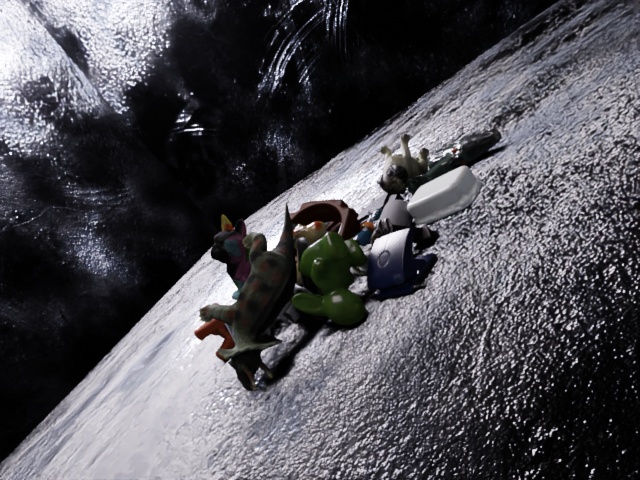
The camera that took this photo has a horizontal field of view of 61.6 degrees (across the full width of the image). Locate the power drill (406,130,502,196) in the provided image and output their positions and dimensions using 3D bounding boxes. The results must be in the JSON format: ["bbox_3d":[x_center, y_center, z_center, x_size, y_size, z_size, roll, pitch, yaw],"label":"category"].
[{"bbox_3d":[0.328,-0.192,1.368,0.207,0.086,0.232,-48,13,-21],"label":"power drill"}]

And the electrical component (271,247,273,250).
[{"bbox_3d":[-0.172,0.078,1.656,0.119,0.047,0.075,-40,12,-5],"label":"electrical component"}]

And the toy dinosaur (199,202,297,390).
[{"bbox_3d":[-0.114,0.107,1.113,0.192,0.404,0.131,19,-8,40],"label":"toy dinosaur"}]

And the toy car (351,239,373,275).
[{"bbox_3d":[0.097,0.046,1.196,0.056,0.073,0.202,-37,12,-7],"label":"toy car"}]

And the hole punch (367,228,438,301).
[{"bbox_3d":[0.146,0.047,1.031,0.142,0.092,0.116,-18,28,50],"label":"hole punch"}]

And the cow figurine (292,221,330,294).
[{"bbox_3d":[-0.020,0.034,1.259,0.127,0.194,0.085,11,42,-5],"label":"cow figurine"}]

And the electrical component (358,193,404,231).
[{"bbox_3d":[0.167,-0.076,1.471,0.134,0.058,0.115,-33,16,28],"label":"electrical component"}]

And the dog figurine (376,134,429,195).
[{"bbox_3d":[0.233,-0.170,1.473,0.172,0.190,0.121,30,-43,-22],"label":"dog figurine"}]

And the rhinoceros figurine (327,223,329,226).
[{"bbox_3d":[-0.019,-0.015,1.678,0.073,0.112,0.190,-9,31,36],"label":"rhinoceros figurine"}]

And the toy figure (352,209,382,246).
[{"bbox_3d":[0.116,-0.011,1.343,0.064,0.154,0.057,33,-20,7],"label":"toy figure"}]

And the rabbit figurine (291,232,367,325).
[{"bbox_3d":[0.021,0.092,1.055,0.159,0.170,0.121,-28,-26,17],"label":"rabbit figurine"}]

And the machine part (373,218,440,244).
[{"bbox_3d":[0.176,-0.016,1.108,0.139,0.039,0.084,10,-12,-32],"label":"machine part"}]

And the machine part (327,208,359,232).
[{"bbox_3d":[0.050,-0.017,1.563,0.056,0.179,0.179,45,-6,-7],"label":"machine part"}]

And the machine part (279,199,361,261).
[{"bbox_3d":[-0.003,-0.004,1.425,0.202,0.201,0.087,-4,-37,32],"label":"machine part"}]

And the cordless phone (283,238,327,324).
[{"bbox_3d":[-0.042,0.084,1.193,0.089,0.184,0.147,-11,7,-17],"label":"cordless phone"}]

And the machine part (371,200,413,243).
[{"bbox_3d":[0.170,-0.028,1.244,0.079,0.079,0.243,0,26,18],"label":"machine part"}]

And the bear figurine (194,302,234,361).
[{"bbox_3d":[-0.274,0.240,1.478,0.132,0.120,0.196,-47,12,-17],"label":"bear figurine"}]

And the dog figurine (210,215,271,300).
[{"bbox_3d":[-0.161,0.035,1.258,0.191,0.219,0.109,-31,32,-34],"label":"dog figurine"}]
